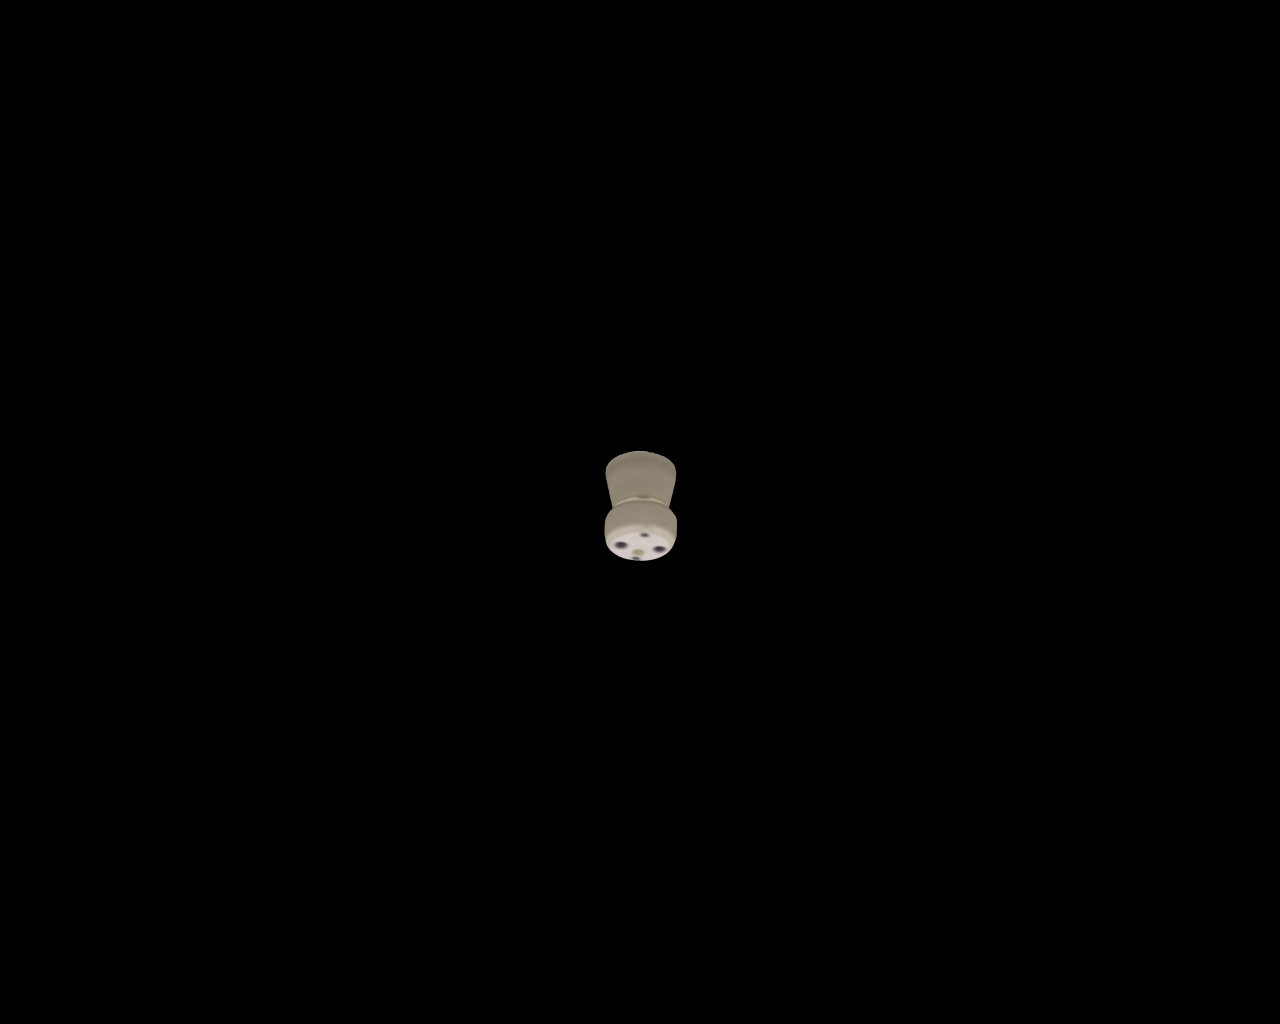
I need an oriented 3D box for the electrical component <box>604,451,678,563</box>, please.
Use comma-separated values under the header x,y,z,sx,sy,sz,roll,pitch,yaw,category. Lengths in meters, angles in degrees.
x,y,z,sx,sy,sz,roll,pitch,yaw,category
0.001,-0.003,0.650,0.045,0.055,0.044,0,-31,0,electrical component
